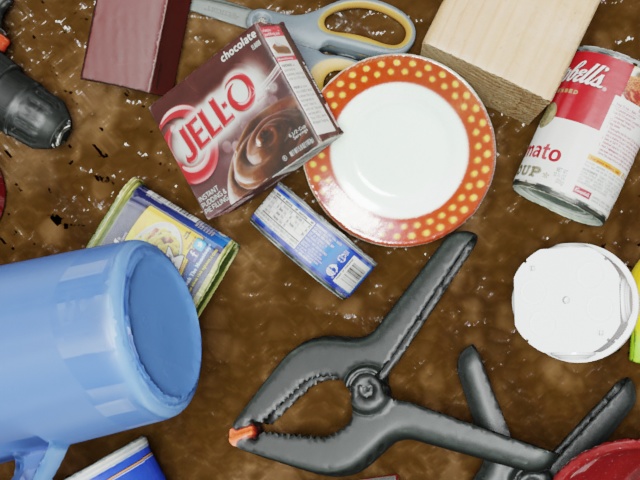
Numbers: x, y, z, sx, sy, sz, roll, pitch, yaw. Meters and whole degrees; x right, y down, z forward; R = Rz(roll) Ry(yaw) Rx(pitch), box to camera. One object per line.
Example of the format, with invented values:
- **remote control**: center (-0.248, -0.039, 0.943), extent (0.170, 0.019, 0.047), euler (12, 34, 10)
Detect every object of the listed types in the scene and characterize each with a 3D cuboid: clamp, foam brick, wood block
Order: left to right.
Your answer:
- **foam brick**: center (-0.125, -0.141, 0.731), extent (0.051, 0.053, 0.078), euler (14, 96, 8)
- **clamp**: center (0.043, 0.108, 0.707), extent (0.210, 0.036, 0.164), euler (-27, 70, 8)
- **clamp**: center (0.131, 0.155, 0.715), extent (0.120, 0.039, 0.171), euler (19, 81, 10)
- **wood block**: center (0.150, -0.193, 0.709), extent (0.090, 0.091, 0.206), euler (26, 88, 4)

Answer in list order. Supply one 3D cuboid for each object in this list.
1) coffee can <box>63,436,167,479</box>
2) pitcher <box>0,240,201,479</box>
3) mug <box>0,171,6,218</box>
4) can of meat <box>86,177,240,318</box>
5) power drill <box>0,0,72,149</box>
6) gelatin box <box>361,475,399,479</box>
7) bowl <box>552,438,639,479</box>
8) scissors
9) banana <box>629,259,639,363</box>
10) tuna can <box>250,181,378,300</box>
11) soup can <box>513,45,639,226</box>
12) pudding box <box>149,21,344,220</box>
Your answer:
- **coffee can**: center (-0.126, 0.213, 0.690), extent (0.103, 0.103, 0.140), euler (-29, 86, 0)
- **pitcher**: center (-0.200, 0.087, 0.655), extent (0.243, 0.145, 0.149), euler (-14, 111, 18)
- **mug**: center (-0.274, -0.041, 0.724), extent (0.117, 0.081, 0.093), euler (39, 89, 4)
- **can of meat**: center (-0.115, 0.022, 0.725), extent (0.084, 0.057, 0.102), euler (31, 89, 2)
- **power drill**: center (-0.216, -0.177, 0.742), extent (0.184, 0.057, 0.187), euler (32, 88, 4)
- **gelatin box**: center (0.018, 0.177, 0.692), extent (0.073, 0.089, 0.030), euler (-10, 86, 2)
- **bowl**: center (0.219, 0.186, 0.655), extent (0.162, 0.055, 0.162), euler (11, 112, 30)
- **scissors**: center (-0.034, -0.133, 0.752), extent (0.202, 0.016, 0.096), euler (2, 87, 3)
- **banana**: center (0.282, 0.007, 0.720), extent (0.198, 0.037, 0.069), euler (-29, 109, 3)
- **tuna can**: center (-0.005, 0.001, 0.707), extent (0.086, 0.086, 0.034), euler (40, 91, 4)
- **soup can**: center (0.179, -0.068, 0.711), extent (0.068, 0.068, 0.102), euler (25, 88, 4)
- **pudding box**: center (-0.051, -0.079, 0.714), extent (0.114, 0.039, 0.090), euler (-31, 85, 31)
